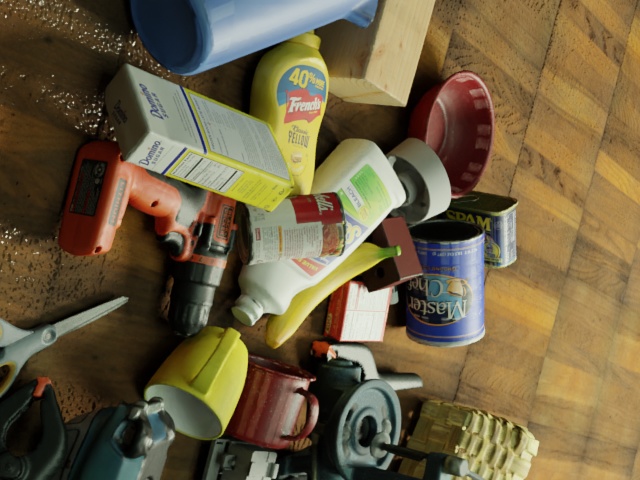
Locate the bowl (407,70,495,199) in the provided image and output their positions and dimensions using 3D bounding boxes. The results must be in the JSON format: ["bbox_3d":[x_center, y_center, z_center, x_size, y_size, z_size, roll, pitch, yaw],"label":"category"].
[{"bbox_3d":[0.158,-0.136,1.356,0.161,0.055,0.162,-16,111,-48],"label":"bowl"}]

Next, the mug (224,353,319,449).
[{"bbox_3d":[-0.051,0.175,1.133,0.093,0.117,0.081,17,90,-56],"label":"mug"}]

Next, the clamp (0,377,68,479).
[{"bbox_3d":[-0.273,0.198,0.904,0.120,0.039,0.171,13,68,-14],"label":"clamp"}]

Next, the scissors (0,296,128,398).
[{"bbox_3d":[-0.254,0.072,0.935,0.201,0.016,0.096,-42,129,-37],"label":"scissors"}]

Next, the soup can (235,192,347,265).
[{"bbox_3d":[-0.031,-0.011,1.091,0.102,0.068,0.068,-6,106,-15],"label":"soup can"}]

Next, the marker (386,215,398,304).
[{"bbox_3d":[0.084,0.022,1.334,0.020,0.020,0.121,-27,119,-44],"label":"marker"}]

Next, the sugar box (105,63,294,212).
[{"bbox_3d":[-0.109,-0.091,0.980,0.175,0.093,0.048,17,128,-41],"label":"sugar box"}]

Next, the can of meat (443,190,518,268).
[{"bbox_3d":[0.211,-0.015,1.416,0.057,0.102,0.084,-30,123,-44],"label":"can of meat"}]

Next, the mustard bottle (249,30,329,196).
[{"bbox_3d":[-0.034,-0.141,1.119,0.096,0.058,0.191,11,90,-50],"label":"mustard bottle"}]

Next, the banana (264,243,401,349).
[{"bbox_3d":[0.000,0.054,1.201,0.197,0.070,0.037,-37,106,-24],"label":"banana"}]

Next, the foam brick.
[{"bbox_3d":[0.079,0.016,1.275,0.051,0.053,0.078,-10,77,-50],"label":"foam brick"}]

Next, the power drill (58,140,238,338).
[{"bbox_3d":[-0.156,-0.007,1.005,0.187,0.057,0.184,18,81,-54],"label":"power drill"}]

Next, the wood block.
[{"bbox_3d":[0.066,-0.263,1.184,0.090,0.091,0.206,22,81,-51],"label":"wood block"}]

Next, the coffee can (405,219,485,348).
[{"bbox_3d":[0.159,0.054,1.367,0.102,0.103,0.140,-21,114,-47],"label":"coffee can"}]

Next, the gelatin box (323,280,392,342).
[{"bbox_3d":[0.046,0.085,1.294,0.089,0.030,0.073,7,94,-49],"label":"gelatin box"}]

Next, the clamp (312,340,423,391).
[{"bbox_3d":[0.044,0.197,1.313,0.209,0.036,0.164,46,65,-43],"label":"clamp"}]

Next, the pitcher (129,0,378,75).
[{"bbox_3d":[-0.064,-0.254,1.013,0.242,0.149,0.145,-33,138,-38],"label":"pitcher"}]

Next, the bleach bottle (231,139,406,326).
[{"bbox_3d":[-0.008,0.001,1.181,0.250,0.068,0.102,-50,125,-28],"label":"bleach bottle"}]
